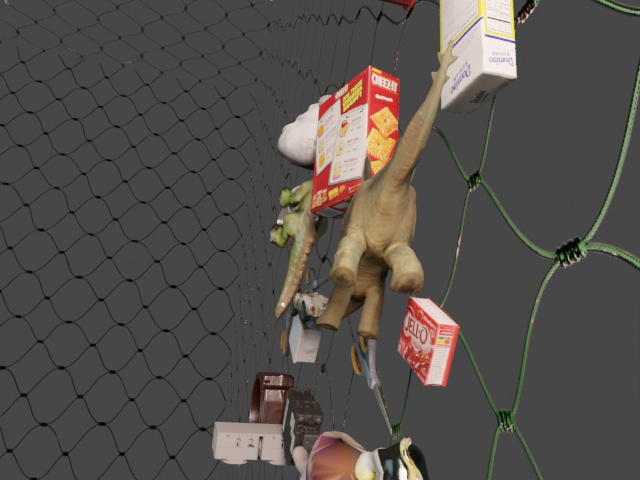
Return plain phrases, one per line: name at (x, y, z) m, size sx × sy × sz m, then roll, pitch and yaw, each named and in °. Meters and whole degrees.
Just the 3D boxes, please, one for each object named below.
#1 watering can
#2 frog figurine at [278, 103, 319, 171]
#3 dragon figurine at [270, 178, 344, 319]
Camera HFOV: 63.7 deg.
watering can at (0.004, 0.383, 0.770) m, size 0.354 × 0.104 × 0.221 m, roll -114°, pitch 35°, yaw -64°
frog figurine at (-0.029, -0.259, 1.268) m, size 0.139 × 0.122 × 0.158 m, roll 33°, pitch 108°, yaw 39°
dragon figurine at (0.003, -0.051, 1.017) m, size 0.240 × 0.122 × 0.417 m, roll -28°, pitch 49°, yaw 61°
